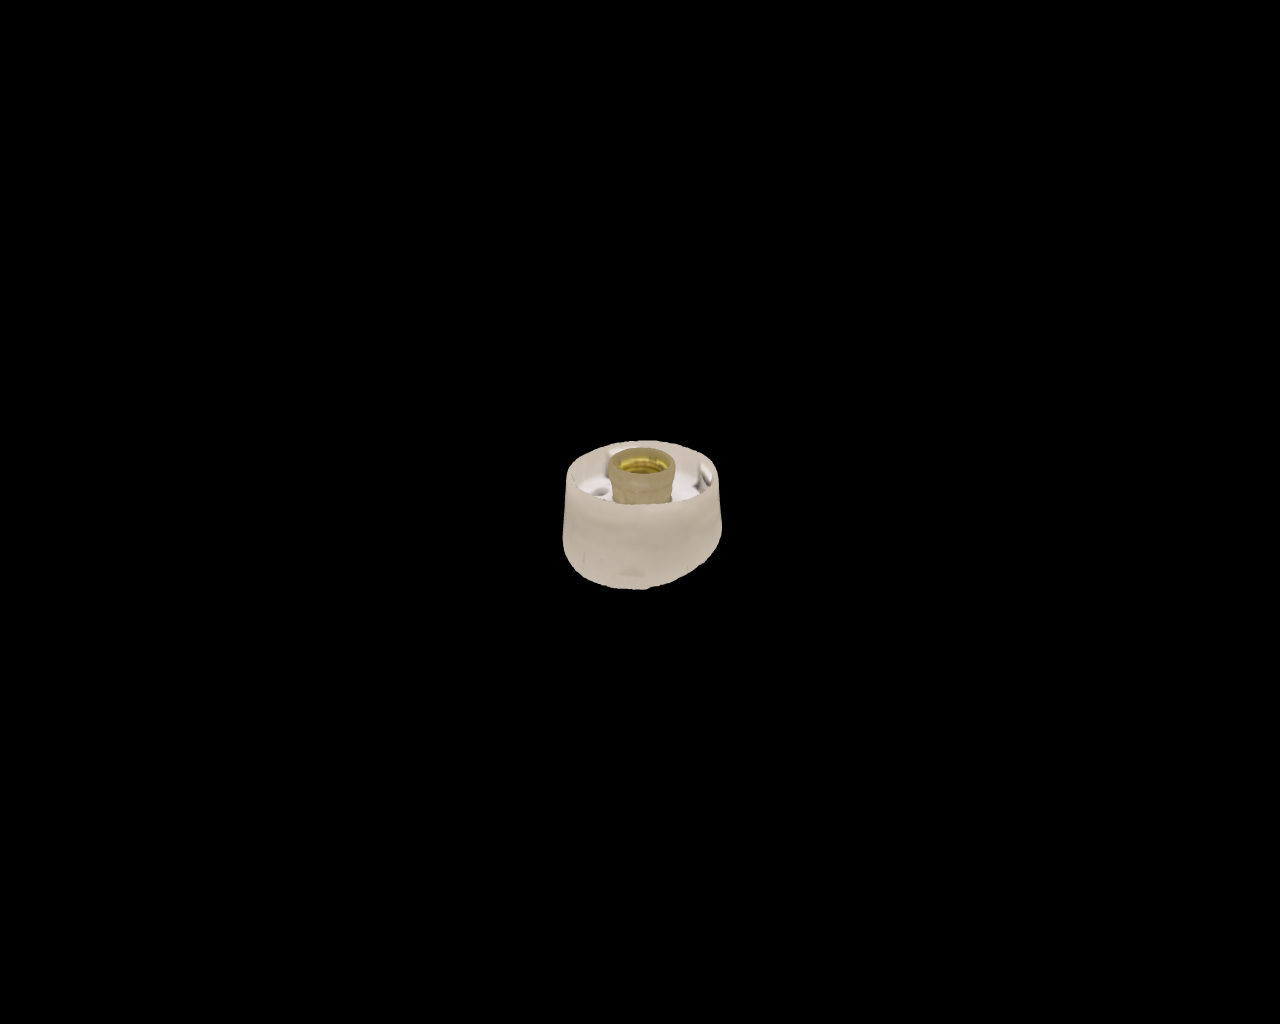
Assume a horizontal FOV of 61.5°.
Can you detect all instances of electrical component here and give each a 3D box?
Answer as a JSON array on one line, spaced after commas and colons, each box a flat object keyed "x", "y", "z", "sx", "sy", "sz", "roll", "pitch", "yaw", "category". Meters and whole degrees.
[{"x": 0.001, "y": -0.003, "z": 0.650, "sx": 0.099, "sy": 0.064, "sz": 0.099, "roll": 0, "pitch": 28, "yaw": 0, "category": "electrical component"}]
